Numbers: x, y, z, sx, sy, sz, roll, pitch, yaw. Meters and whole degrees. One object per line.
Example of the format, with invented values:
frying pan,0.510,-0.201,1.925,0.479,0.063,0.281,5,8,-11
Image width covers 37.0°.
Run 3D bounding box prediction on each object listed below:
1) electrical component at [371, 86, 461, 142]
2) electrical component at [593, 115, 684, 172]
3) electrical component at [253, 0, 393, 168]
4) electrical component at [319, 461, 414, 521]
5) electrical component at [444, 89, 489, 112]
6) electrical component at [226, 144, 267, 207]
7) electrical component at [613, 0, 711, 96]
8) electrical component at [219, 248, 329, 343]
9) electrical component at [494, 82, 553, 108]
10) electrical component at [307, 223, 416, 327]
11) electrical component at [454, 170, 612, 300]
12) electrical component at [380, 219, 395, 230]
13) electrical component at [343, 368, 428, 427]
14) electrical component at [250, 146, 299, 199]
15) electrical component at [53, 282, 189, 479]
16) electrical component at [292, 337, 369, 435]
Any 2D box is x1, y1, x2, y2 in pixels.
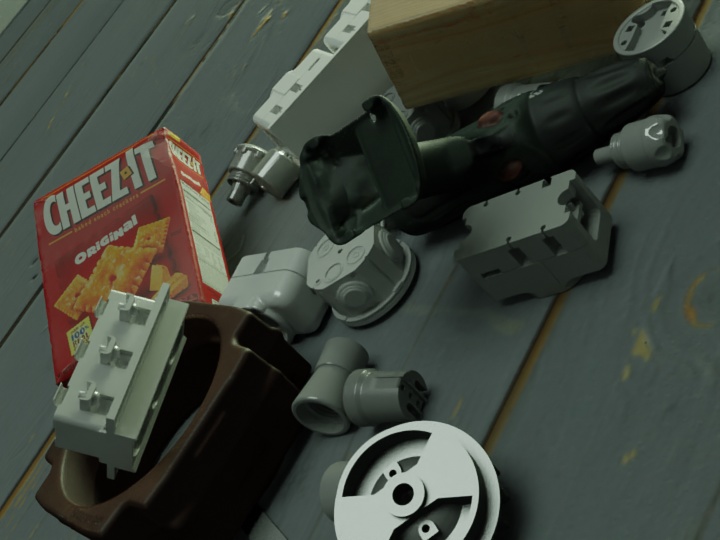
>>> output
electrical component,0.043,-0.123,0.937,0.080,0.051,0.080,-31,34,24
electrical component,0.187,-0.083,0.730,0.061,0.035,0.035,-12,45,47
electrical component,0.003,-0.169,0.986,0.186,0.105,0.060,-48,30,-3
electrical component,0.010,0.140,0.681,0.078,0.040,0.040,-12,45,42
electrical component,0.084,-0.176,0.953,0.055,0.047,0.055,-31,34,24
electrical component,-0.117,-0.096,1.111,0.048,0.048,0.062,3,63,52
electrical component,0.217,-0.158,0.767,0.055,0.047,0.055,-31,34,24
electrical component,-0.071,0.023,0.903,0.095,0.054,0.059,-8,48,47
electrical component,0.135,-0.128,0.843,0.046,0.040,0.040,1,54,45
electrical component,0.000,0.000,0.846,0.080,0.051,0.080,-31,34,24
electrical component,0.118,-0.019,0.719,0.089,0.056,0.050,-19,40,38
electrical component,0.015,-0.059,0.899,0.077,0.044,0.079,-25,53,50
electrical component,0.018,0.087,0.736,0.046,0.040,0.040,-8,47,38
electrical component,-0.074,-0.107,1.074,0.078,0.040,0.040,-52,31,-10
electrical component,-0.172,0.075,0.773,0.078,0.063,0.121,105,180,-48
electrical component,-0.018,0.082,0.785,0.044,0.044,0.065,-18,36,39
